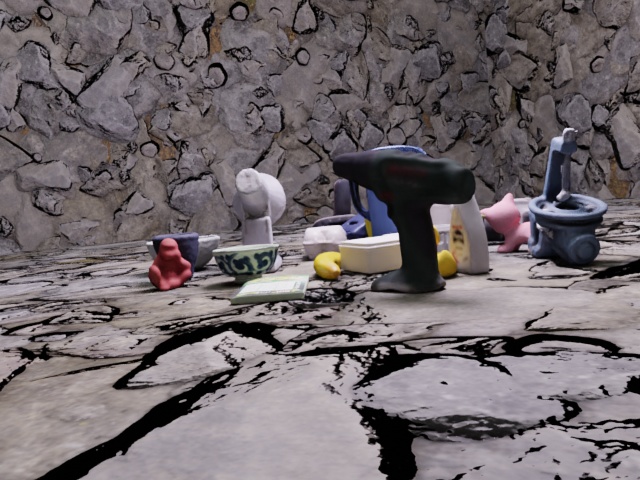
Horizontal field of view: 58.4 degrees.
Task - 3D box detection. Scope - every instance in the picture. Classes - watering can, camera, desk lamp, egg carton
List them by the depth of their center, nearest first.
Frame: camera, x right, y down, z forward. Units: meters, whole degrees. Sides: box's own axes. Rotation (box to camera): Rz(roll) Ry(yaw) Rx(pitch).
[{"bbox_3d":[-0.135,-0.044,1.233,0.118,0.213,0.203,-5,5,2],"label":"desk lamp"},{"bbox_3d":[0.430,-0.044,1.322,0.136,0.101,0.143,-4,5,11],"label":"camera"},{"bbox_3d":[0.013,0.005,1.366,0.107,0.069,0.150,-5,5,-1],"label":"egg carton"},{"bbox_3d":[0.326,-0.097,1.514,0.173,0.194,0.100,-9,6,-39],"label":"watering can"}]

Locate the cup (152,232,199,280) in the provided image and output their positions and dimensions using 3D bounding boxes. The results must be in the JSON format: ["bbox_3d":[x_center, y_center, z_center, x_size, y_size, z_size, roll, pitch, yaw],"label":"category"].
[{"bbox_3d":[-0.294,0.035,1.155,0.092,0.095,0.117,-9,6,-43],"label":"cup"}]

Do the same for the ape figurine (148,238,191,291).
[{"bbox_3d":[-0.279,0.043,1.058,0.078,0.092,0.076,-6,5,-16],"label":"ape figurine"}]

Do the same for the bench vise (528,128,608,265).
[{"bbox_3d":[0.396,-0.074,0.981,0.122,0.220,0.207,-6,5,-17],"label":"bench vise"}]

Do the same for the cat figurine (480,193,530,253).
[{"bbox_3d":[0.390,-0.035,1.144,0.127,0.118,0.067,-1,6,38],"label":"cat figurine"}]

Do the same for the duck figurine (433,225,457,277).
[{"bbox_3d":[0.178,0.016,0.938,0.078,0.086,0.104,-7,5,-24],"label":"duck figurine"}]

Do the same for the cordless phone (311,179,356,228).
[{"bbox_3d":[0.035,-0.075,1.609,0.148,0.185,0.093,-8,6,-37],"label":"cordless phone"}]

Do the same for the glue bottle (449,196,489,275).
[{"bbox_3d":[0.238,-0.033,0.935,0.037,0.173,0.078,-7,5,-19],"label":"glue bottle"}]

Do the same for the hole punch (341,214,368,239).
[{"bbox_3d":[0.096,-0.025,1.514,0.101,0.091,0.108,-8,5,-30],"label":"hole punch"}]

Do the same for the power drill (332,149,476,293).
[{"bbox_3d":[0.116,-0.032,0.836,0.228,0.208,0.076,-1,6,40],"label":"power drill"}]

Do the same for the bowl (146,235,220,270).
[{"bbox_3d":[-0.312,0.034,1.322,0.167,0.075,0.167,-5,5,1],"label":"bowl"}]
